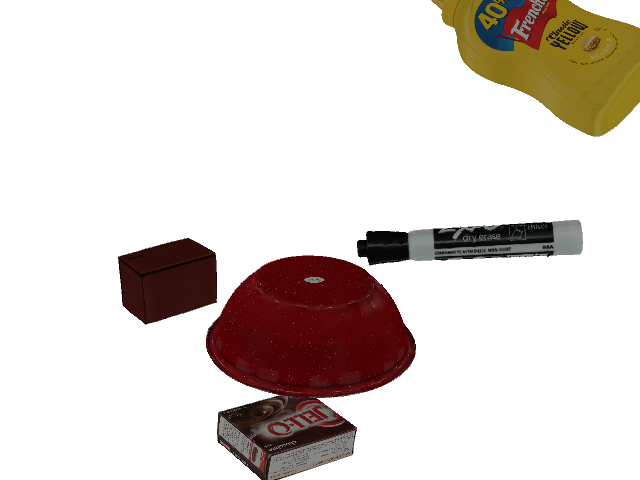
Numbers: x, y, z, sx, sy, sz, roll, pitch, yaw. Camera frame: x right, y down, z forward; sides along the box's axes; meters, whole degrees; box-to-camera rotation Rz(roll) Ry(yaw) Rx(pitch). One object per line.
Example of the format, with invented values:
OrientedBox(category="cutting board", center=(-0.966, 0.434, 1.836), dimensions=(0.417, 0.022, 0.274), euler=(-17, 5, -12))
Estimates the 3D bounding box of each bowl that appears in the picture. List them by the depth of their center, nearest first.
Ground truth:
OrientedBox(category="bowl", center=(-0.006, 0.054, 0.809), dimensions=(0.162, 0.055, 0.162), euler=(2, 23, -1))

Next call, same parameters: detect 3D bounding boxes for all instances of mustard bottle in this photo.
OrientedBox(category="mustard bottle", center=(0.168, -0.161, 0.853), dimensions=(0.192, 0.096, 0.058), euler=(34, -23, 27))

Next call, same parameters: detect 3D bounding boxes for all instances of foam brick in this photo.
OrientedBox(category="foam brick", center=(-0.142, 0.036, 0.996), dimensions=(0.078, 0.051, 0.053), euler=(-16, 26, -30))

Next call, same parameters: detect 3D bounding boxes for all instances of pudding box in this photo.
OrientedBox(category="pudding box", center=(-0.034, 0.194, 1.071), dimensions=(0.113, 0.039, 0.090), euler=(-12, 27, -37))

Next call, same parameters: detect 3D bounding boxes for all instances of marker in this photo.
OrientedBox(category="marker", center=(0.081, 0.001, 0.583), dimensions=(0.121, 0.020, 0.020), euler=(-3, 0, 6))
